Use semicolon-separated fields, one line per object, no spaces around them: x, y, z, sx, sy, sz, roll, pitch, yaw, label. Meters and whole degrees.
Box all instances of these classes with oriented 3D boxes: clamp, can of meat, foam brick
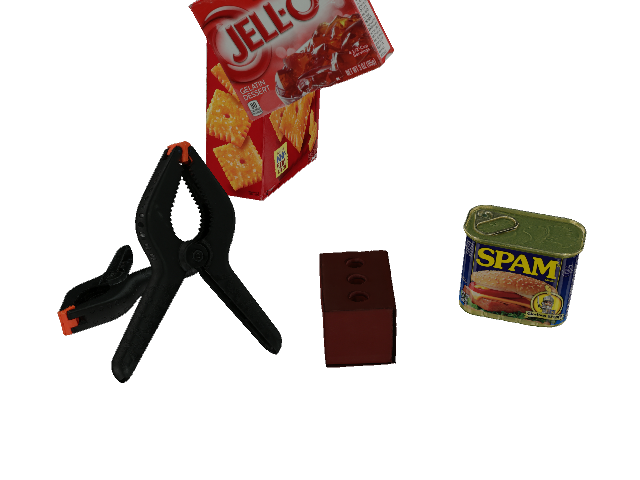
-0.108;0.018;0.956;0.164;0.210;0.036;1;-1;-33;clamp
-0.213;0.051;1.171;0.120;0.039;0.171;-5;26;29;clamp
0.173;0.024;0.932;0.102;0.084;0.057;11;35;13;can of meat
0.027;0.049;0.780;0.053;0.051;0.078;-4;32;-1;foam brick

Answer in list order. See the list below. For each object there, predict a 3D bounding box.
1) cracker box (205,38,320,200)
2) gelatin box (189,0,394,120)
-0.051;-0.166;1.064;0.072;0.214;0.164;10;22;17;cracker box
-0.016;-0.115;0.577;0.089;0.073;0.030;-19;19;28;gelatin box
